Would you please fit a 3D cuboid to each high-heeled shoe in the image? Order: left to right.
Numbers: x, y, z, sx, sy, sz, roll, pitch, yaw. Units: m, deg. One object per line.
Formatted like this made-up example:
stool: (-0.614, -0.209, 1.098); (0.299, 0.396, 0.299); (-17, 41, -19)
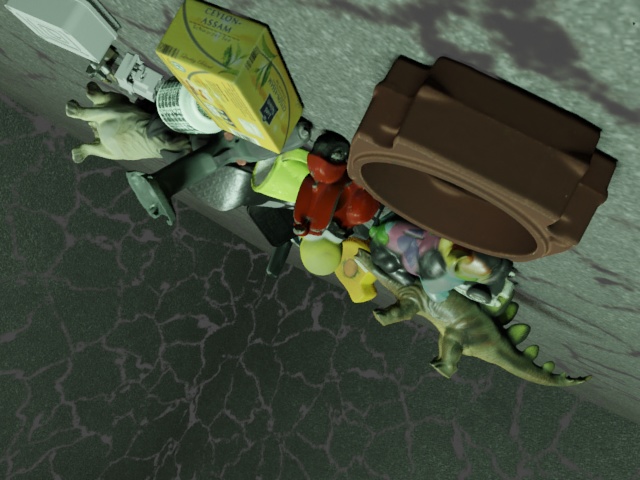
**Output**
high-heeled shoe: (-0.106, -0.099, 0.921); (0.249, 0.086, 0.145); (18, -155, 6)

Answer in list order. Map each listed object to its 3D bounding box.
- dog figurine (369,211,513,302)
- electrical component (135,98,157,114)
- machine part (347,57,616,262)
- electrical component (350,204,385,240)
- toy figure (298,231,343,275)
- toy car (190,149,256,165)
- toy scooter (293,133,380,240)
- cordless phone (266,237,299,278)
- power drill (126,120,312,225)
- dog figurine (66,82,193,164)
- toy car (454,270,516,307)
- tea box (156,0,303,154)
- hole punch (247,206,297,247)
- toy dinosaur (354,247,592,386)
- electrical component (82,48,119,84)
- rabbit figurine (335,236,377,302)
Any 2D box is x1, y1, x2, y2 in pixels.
dog figurine: (0.163, 0.007, 0.755); (0.192, 0.108, 0.219); (30, 169, 8)
electrical component: (-0.288, -0.219, 1.012); (0.114, 0.058, 0.134); (31, 172, -37)
machine part: (0.128, -0.059, 0.482); (0.201, 0.087, 0.201); (28, 171, 4)
electrical component: (0.069, -0.040, 0.877); (0.119, 0.075, 0.048); (39, 168, -38)
toy figure: (0.002, -0.003, 0.934); (0.180, 0.082, 0.089); (-109, 1, -73)
toy car: (-0.171, -0.155, 0.940); (0.202, 0.053, 0.089); (12, 175, 14)
toy scooter: (0.020, -0.052, 0.742); (0.075, 0.135, 0.183); (21, 171, 33)
cordless phone: (-0.069, 0.024, 1.404); (0.089, 0.184, 0.146); (19, 169, 26)
power drill: (-0.147, -0.109, 0.731); (0.232, 0.207, 0.085); (15, 141, 51)
dog figurine: (-0.291, -0.186, 0.890); (0.191, 0.172, 0.121); (5, 128, 0)
toy car: (0.220, 0.041, 0.886); (0.202, 0.073, 0.056); (26, 169, 16)
tea box: (-0.088, -0.169, 0.581); (0.098, 0.068, 0.169); (26, 171, 14)
hole punch: (-0.071, -0.066, 1.046); (0.142, 0.116, 0.092); (58, -170, -25)
toy dinosaur: (0.260, 0.149, 0.962); (0.471, 0.198, 0.105); (38, -179, -2)
electrical component: (-0.349, -0.283, 0.839); (0.078, 0.045, 0.102); (31, 172, -34)
rabbit figurine: (0.102, 0.037, 1.102); (0.173, 0.121, 0.163); (-12, -137, -46)
